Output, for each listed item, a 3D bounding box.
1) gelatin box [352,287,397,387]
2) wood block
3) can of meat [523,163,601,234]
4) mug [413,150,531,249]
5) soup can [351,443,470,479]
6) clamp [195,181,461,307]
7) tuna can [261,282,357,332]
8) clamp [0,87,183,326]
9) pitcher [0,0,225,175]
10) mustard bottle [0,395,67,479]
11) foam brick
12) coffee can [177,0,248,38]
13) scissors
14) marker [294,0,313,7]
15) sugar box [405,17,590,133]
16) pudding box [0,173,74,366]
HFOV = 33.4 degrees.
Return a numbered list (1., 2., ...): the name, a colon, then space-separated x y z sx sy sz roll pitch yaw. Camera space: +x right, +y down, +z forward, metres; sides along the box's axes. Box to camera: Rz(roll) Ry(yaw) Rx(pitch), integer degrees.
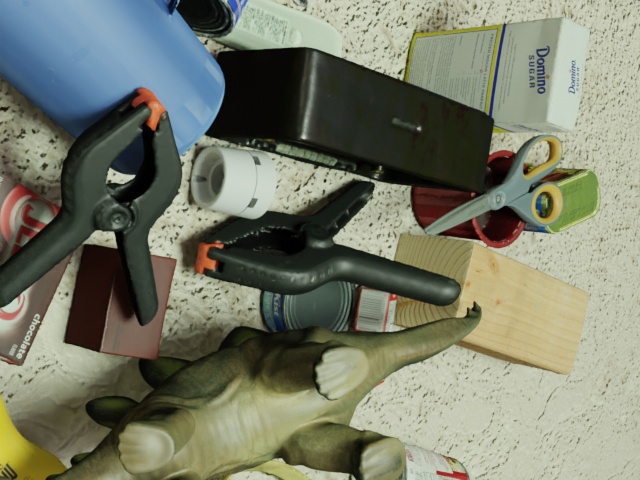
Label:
1. gelatin box: 0.047 0.088 0.966 0.073 0.030 0.089 12 87 -80
2. wood block: 0.168 0.066 1.057 0.205 0.091 0.090 21 81 -43
3. can of meat: 0.228 -0.042 1.103 0.101 0.084 0.057 -21 110 -39
4. mug: 0.136 -0.046 1.018 0.117 0.082 0.093 25 79 -42
5. soup can: 0.087 0.232 1.019 0.102 0.069 0.068 24 79 -42
6. clamp: -0.006 0.001 0.887 0.209 0.165 0.036 -1 125 -23
7. tuna can: -0.010 0.052 0.928 0.085 0.034 0.086 -7 100 -43
8. clamp: -0.132 -0.014 0.705 0.120 0.039 0.172 19 111 -44
9. pitcher: -0.161 -0.158 0.687 0.242 0.149 0.145 47 66 -40
10. mustard bottle: -0.245 0.136 0.702 0.096 0.058 0.191 -49 125 -30
11. foam brick: -0.147 0.045 0.787 0.052 0.051 0.078 15 85 -42
12. coffee can: -0.078 -0.235 0.778 0.102 0.103 0.140 39 70 -39
13. scissors: 0.170 -0.025 0.982 0.201 0.016 0.096 -41 120 -32
14. marker: 0.017 -0.244 0.924 0.121 0.020 0.020 -50 126 -27
15. sugar box: 0.152 -0.143 0.955 0.048 0.177 0.093 12 87 -43
16. pudding box: -0.221 0.017 0.721 0.090 0.039 0.113 34 72 -40
